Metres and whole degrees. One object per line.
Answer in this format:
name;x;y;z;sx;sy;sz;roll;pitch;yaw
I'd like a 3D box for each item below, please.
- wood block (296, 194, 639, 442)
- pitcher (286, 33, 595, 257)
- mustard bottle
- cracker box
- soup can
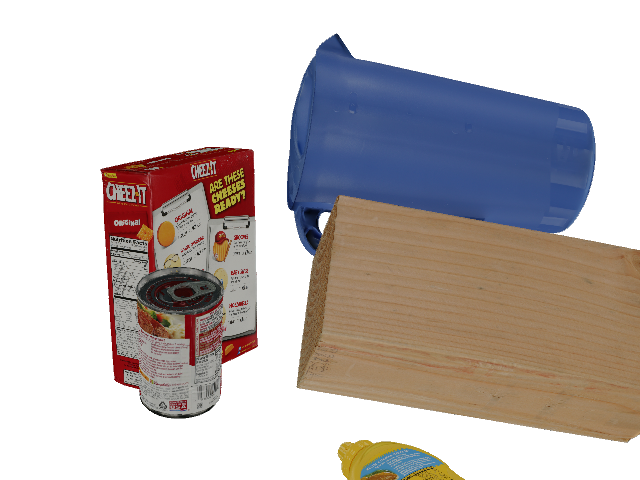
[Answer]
wood block;0.098;0.049;0.628;0.206;0.091;0.090;10;-29;-6
pitcher;0.094;-0.064;0.882;0.242;0.149;0.145;8;35;-7
mustard bottle;0.079;0.225;0.940;0.096;0.058;0.192;-19;28;-32
cracker box;-0.136;0.023;1.057;0.072;0.214;0.163;7;15;31
soup can;-0.111;0.081;0.848;0.068;0.102;0.068;3;28;-2
